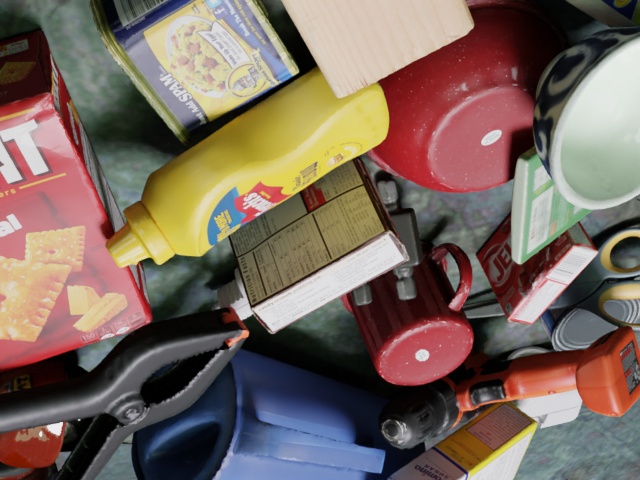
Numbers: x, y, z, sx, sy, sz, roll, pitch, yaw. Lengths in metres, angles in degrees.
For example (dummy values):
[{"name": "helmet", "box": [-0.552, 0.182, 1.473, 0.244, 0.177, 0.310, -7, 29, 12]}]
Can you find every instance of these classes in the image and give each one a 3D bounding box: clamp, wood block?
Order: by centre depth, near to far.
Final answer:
[{"name": "wood block", "box": [-0.001, -0.186, 0.557, 0.091, 0.090, 0.206, -26, 138, 7]}, {"name": "clamp", "box": [-0.148, 0.109, 0.752, 0.210, 0.036, 0.164, -36, 145, -2]}]

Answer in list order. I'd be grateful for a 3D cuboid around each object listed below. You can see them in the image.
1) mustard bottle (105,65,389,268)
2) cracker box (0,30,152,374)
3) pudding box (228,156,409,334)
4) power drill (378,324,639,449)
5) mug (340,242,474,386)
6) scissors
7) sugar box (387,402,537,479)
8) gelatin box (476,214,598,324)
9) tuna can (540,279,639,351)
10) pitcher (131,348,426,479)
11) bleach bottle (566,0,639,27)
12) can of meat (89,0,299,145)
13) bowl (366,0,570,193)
[{"name": "mustard bottle", "box": [-0.049, -0.042, 0.669, 0.191, 0.058, 0.096, -33, 169, -8]}, {"name": "cracker box", "box": [-0.214, -0.007, 0.672, 0.164, 0.072, 0.213, -18, 137, -4]}, {"name": "pudding box", "box": [-0.005, 0.001, 0.749, 0.113, 0.090, 0.039, -30, 137, 10]}, {"name": "power drill", "box": [0.157, 0.120, 0.868, 0.188, 0.057, 0.184, -11, -175, 31]}, {"name": "mug", "box": [0.079, 0.053, 0.843, 0.093, 0.081, 0.117, 21, 123, -37]}, {"name": "scissors", "box": [0.206, 0.031, 0.908, 0.202, 0.096, 0.016, 6, 176, 6]}, {"name": "sugar box", "box": [0.111, 0.210, 0.911, 0.175, 0.048, 0.093, -18, 134, -45]}, {"name": "gelatin box", "box": [0.168, 0.011, 0.842, 0.030, 0.073, 0.089, 13, 129, -31]}, {"name": "tuna can", "box": [0.241, 0.064, 0.956, 0.086, 0.034, 0.086, -11, 137, -11]}, {"name": "pitcher", "box": [-0.019, 0.168, 0.883, 0.242, 0.149, 0.145, 20, 121, -40]}, {"name": "bleach bottle", "box": [0.155, -0.187, 0.639, 0.250, 0.068, 0.103, 15, 127, -30]}, {"name": "can of meat", "box": [-0.071, -0.117, 0.625, 0.084, 0.057, 0.102, -29, 138, 6]}, {"name": "bowl", "box": [0.108, -0.085, 0.731, 0.162, 0.055, 0.162, -11, 137, -11]}]
